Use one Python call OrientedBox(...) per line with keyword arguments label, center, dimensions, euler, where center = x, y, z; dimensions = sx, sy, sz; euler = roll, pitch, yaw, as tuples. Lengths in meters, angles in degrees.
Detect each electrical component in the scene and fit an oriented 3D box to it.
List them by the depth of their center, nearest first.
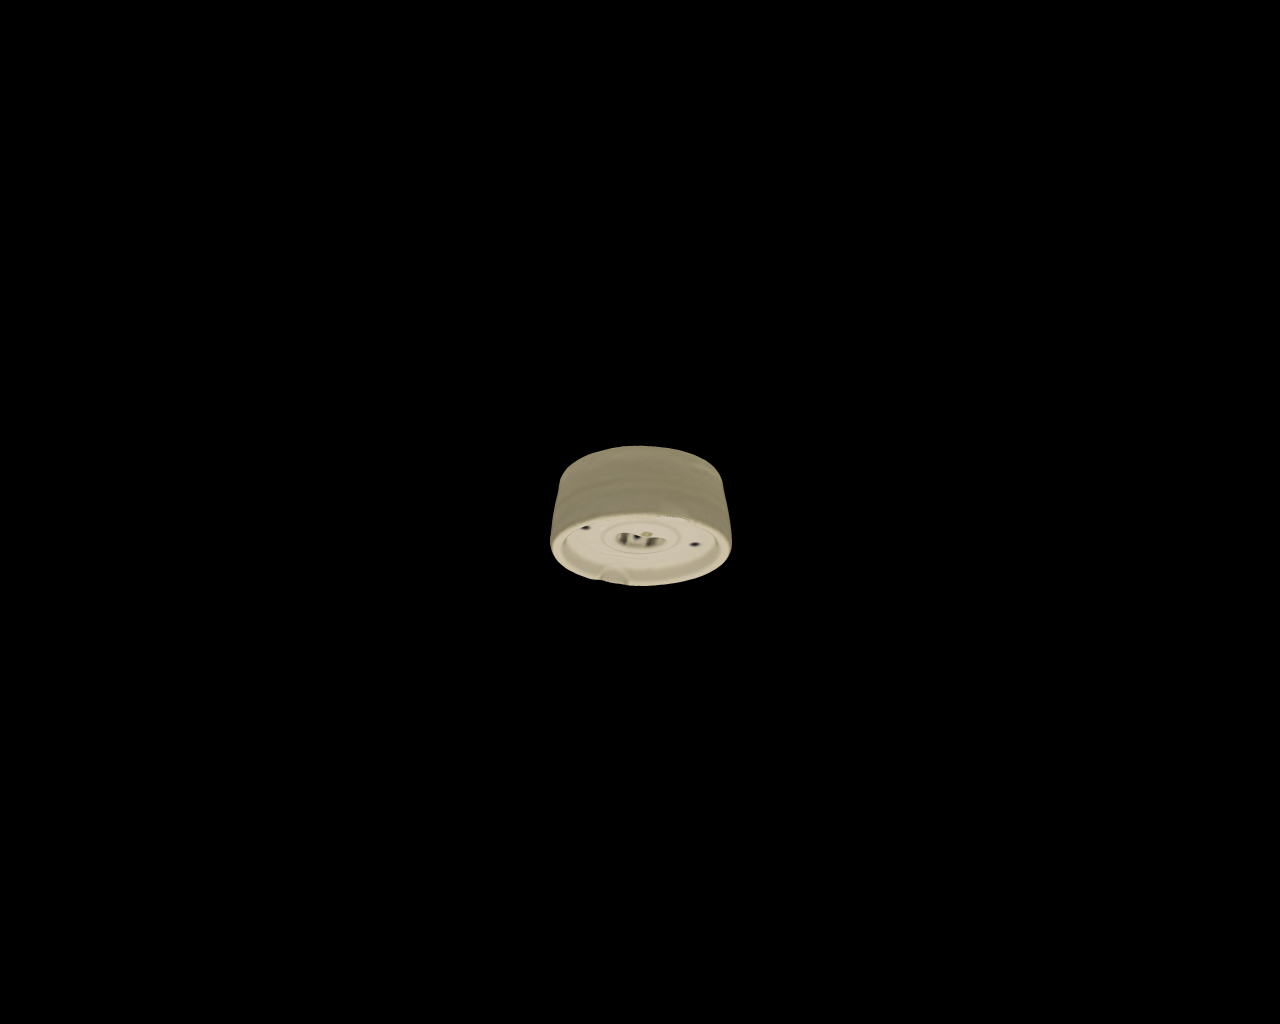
OrientedBox(label="electrical component", center=(0.001, -0.003, 0.650), dimensions=(0.108, 0.060, 0.108), euler=(0, -26, 0))
